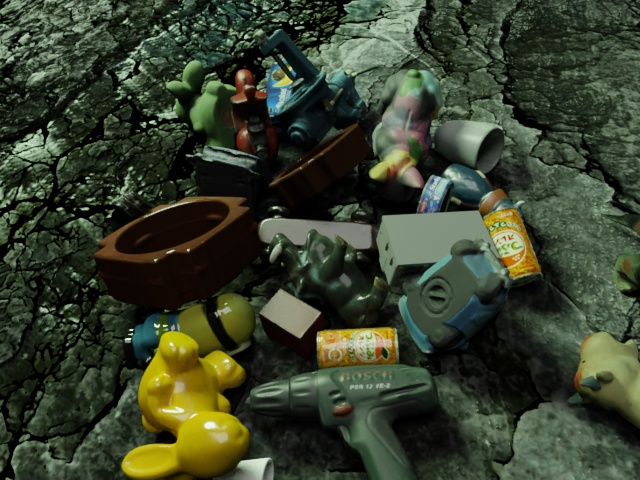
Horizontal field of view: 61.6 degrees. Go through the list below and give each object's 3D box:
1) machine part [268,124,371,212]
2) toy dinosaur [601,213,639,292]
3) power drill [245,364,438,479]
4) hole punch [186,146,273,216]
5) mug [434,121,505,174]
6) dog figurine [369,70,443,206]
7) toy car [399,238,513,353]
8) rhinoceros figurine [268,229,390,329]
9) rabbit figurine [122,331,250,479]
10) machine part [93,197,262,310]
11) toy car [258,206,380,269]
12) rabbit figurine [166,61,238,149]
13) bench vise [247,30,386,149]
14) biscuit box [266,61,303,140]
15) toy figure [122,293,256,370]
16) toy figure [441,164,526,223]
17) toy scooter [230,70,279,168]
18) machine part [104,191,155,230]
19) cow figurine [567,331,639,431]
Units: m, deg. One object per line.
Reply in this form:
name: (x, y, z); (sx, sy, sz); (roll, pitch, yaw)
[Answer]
machine part: (0.002, -0.120, 0.887); (0.179, 0.056, 0.179); (-35, 12, 9)
toy dinosaur: (0.472, 0.057, 0.641); (0.131, 0.192, 0.405); (-17, 51, -10)
power drill: (0.038, 0.241, 0.620); (0.232, 0.085, 0.207); (-11, 41, -5)
hole punch: (-0.144, -0.109, 0.922); (0.142, 0.115, 0.092); (18, 46, 21)
mug: (0.263, -0.178, 0.946); (0.107, 0.080, 0.109); (29, 63, 39)
dog figurine: (0.139, -0.165, 0.892); (0.109, 0.191, 0.219); (13, 37, 2)
toy car: (0.190, 0.075, 0.714); (0.103, 0.161, 0.109); (14, 37, -42)
rhinoceros figurine: (0.011, 0.051, 0.768); (0.190, 0.073, 0.112); (40, 95, 13)
rabbit figurine: (-0.151, 0.210, 0.620); (0.162, 0.121, 0.173); (-49, 43, -10)
machine part: (-0.203, 0.014, 0.790); (0.202, 0.087, 0.201); (2, 29, 34)
toy car: (-0.002, -0.003, 0.845); (0.202, 0.053, 0.089); (3, 65, 9)
rabbit figurine: (-0.232, -0.254, 1.048); (0.170, 0.158, 0.121); (18, 62, 40)
bench vise: (-0.021, -0.290, 0.978); (0.223, 0.240, 0.129); (-51, 21, -23)
biscuit box: (-0.076, -0.288, 1.096); (0.059, 0.062, 0.203); (-2, 49, 8)
toy figure: (-0.176, 0.127, 0.732); (0.180, 0.089, 0.082); (-9, 56, -3)
toy figure: (0.263, -0.067, 0.863); (0.155, 0.064, 0.058); (43, 28, 29)
toy scooter: (-0.116, -0.210, 0.943); (0.075, 0.183, 0.135); (-13, 9, -8)
machine part: (-0.314, -0.049, 0.890); (0.084, 0.139, 0.039); (-27, 94, -21)
cow figurine: (0.379, 0.188, 0.612); (0.127, 0.085, 0.195); (-27, 56, -15)
